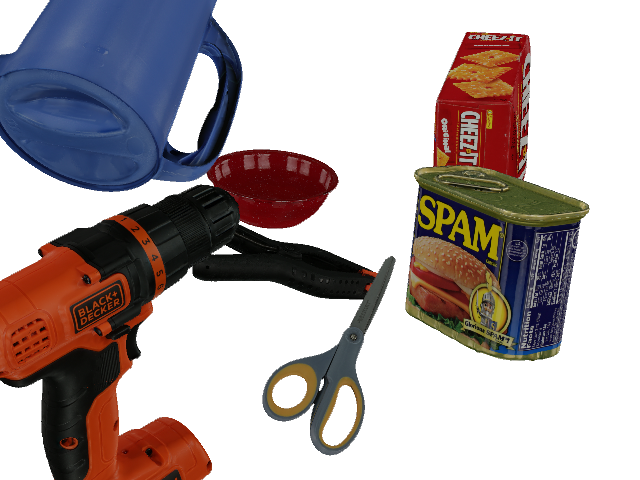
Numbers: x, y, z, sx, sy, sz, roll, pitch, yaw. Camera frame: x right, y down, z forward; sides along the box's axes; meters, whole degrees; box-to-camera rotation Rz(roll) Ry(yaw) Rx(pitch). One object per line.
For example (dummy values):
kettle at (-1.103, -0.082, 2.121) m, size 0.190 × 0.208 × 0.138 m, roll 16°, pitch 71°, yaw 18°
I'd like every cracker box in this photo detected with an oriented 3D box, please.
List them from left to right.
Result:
cracker box at (0.153, -0.087, 0.992) m, size 0.072 × 0.164 × 0.213 m, roll 5°, pitch 27°, yaw 14°

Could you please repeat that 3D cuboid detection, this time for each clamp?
clamp at (-0.041, 0.026, 1.105) m, size 0.210 × 0.036 × 0.164 m, roll 17°, pitch 18°, yaw -6°

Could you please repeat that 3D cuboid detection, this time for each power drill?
power drill at (-0.113, 0.073, 0.630) m, size 0.057 × 0.188 × 0.184 m, roll 23°, pitch 41°, yaw 40°

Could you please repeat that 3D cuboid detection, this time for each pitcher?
pitcher at (-0.144, -0.163, 0.846) m, size 0.145 × 0.242 × 0.149 m, roll -1°, pitch -38°, yaw 25°

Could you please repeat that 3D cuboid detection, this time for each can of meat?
can of meat at (0.093, 0.011, 0.592) m, size 0.057 × 0.084 × 0.102 m, roll -7°, pitch 21°, yaw -33°

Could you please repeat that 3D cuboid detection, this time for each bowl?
bowl at (-0.061, -0.058, 1.310) m, size 0.162 × 0.055 × 0.162 m, roll 5°, pitch 26°, yaw -2°

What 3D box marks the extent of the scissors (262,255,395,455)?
scissors at (0.008, 0.089, 0.931) m, size 0.096 × 0.201 × 0.016 m, roll 13°, pitch -33°, yaw -3°
